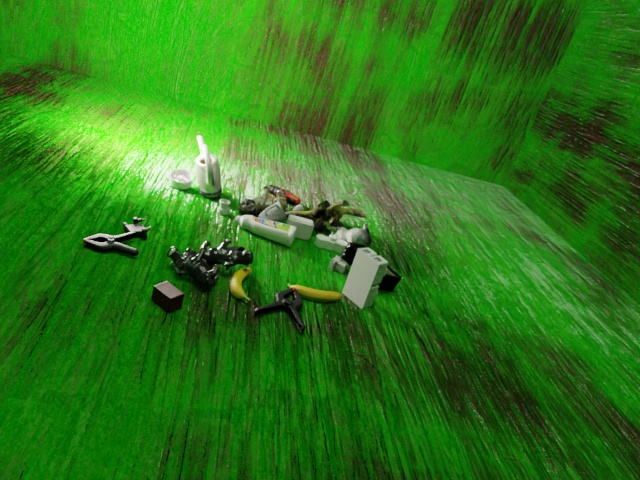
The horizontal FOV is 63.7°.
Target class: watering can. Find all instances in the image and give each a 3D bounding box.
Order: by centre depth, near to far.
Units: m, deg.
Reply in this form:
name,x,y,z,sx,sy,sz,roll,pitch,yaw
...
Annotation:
name,x,y,z,sx,sy,sz,roll,pitch,yaw
watering can,-0.503,-0.326,2.296,0.104,0.219,0.354,-9,31,-15

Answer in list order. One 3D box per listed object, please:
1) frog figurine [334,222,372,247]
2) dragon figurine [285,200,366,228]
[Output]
name,x,y,z,sx,sy,sz,roll,pitch,yaw
frog figurine,0.137,-0.007,2.223,0.159,0.122,0.138,-18,5,0
dragon figurine,0.007,-0.117,2.327,0.410,0.122,0.243,0,2,-2
